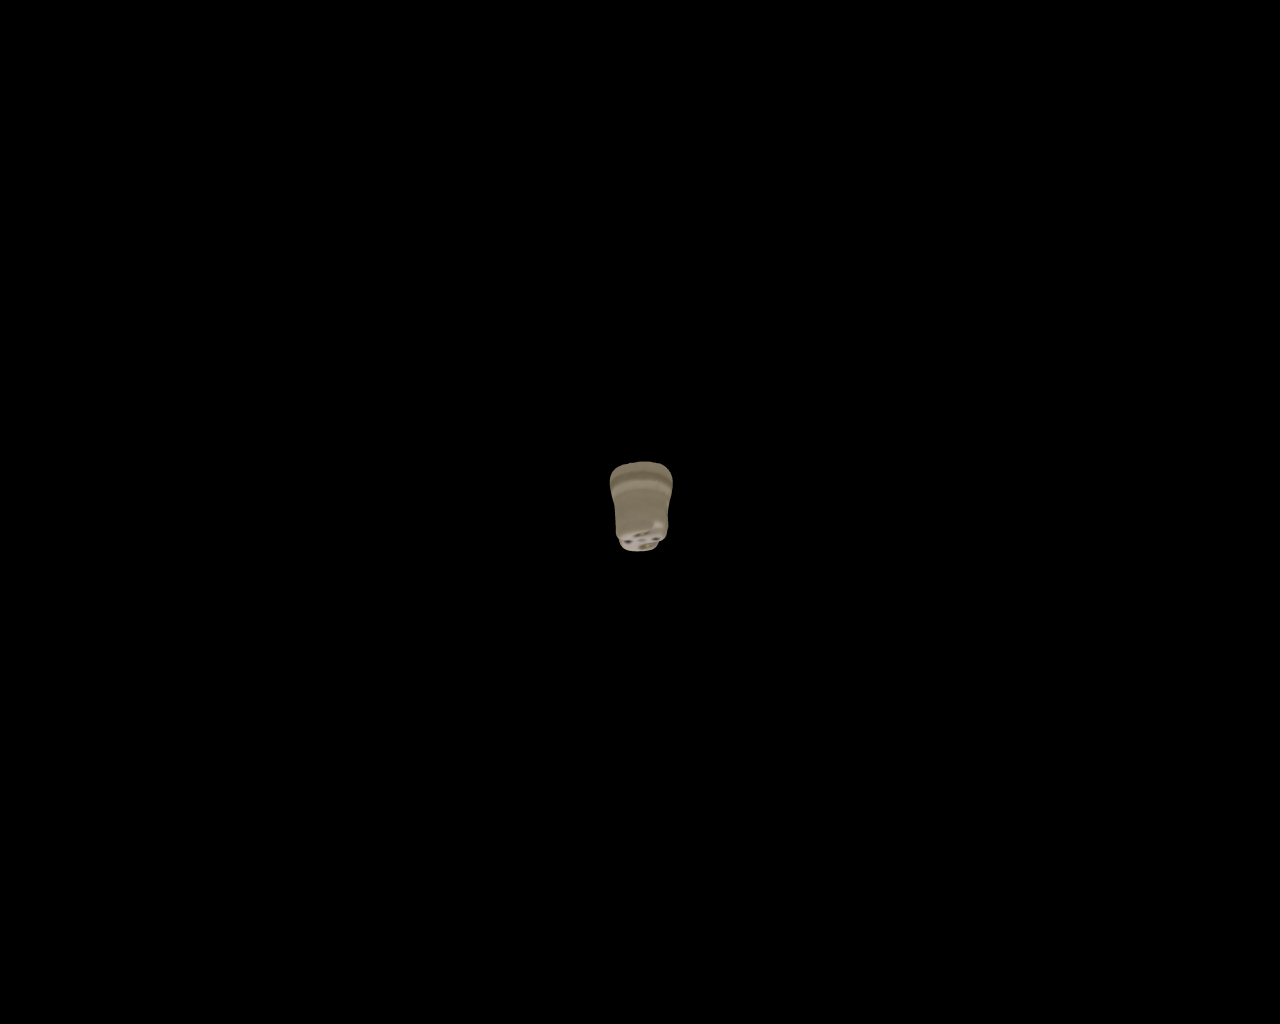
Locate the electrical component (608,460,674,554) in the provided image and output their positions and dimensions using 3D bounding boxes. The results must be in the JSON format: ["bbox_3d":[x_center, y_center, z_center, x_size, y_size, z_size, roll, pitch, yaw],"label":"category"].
[{"bbox_3d":[0.001,-0.003,0.650,0.040,0.046,0.040,0,-26,0],"label":"electrical component"}]
